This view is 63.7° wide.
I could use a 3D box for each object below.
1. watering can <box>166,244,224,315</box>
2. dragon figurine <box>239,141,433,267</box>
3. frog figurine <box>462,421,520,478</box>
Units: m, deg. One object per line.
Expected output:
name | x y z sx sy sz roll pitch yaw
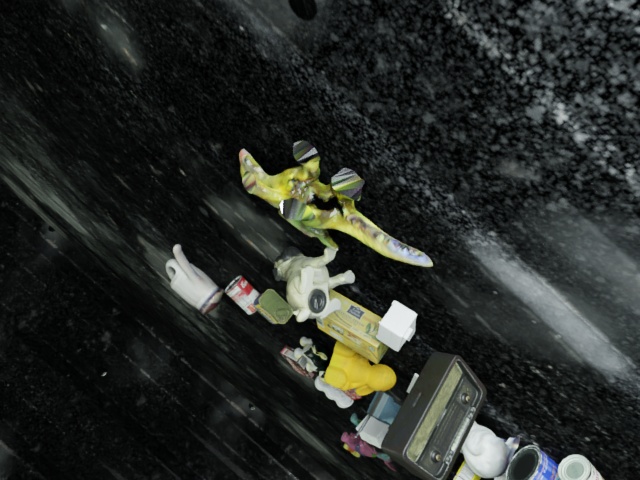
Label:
watering can | -0.416 0.135 1.688 0.224 0.106 0.342 40 154 0
dragon figurine | 0.003 -0.045 0.902 0.413 0.123 0.240 37 171 12
frog figurine | 0.342 0.451 1.152 0.160 0.124 0.136 23 170 9
